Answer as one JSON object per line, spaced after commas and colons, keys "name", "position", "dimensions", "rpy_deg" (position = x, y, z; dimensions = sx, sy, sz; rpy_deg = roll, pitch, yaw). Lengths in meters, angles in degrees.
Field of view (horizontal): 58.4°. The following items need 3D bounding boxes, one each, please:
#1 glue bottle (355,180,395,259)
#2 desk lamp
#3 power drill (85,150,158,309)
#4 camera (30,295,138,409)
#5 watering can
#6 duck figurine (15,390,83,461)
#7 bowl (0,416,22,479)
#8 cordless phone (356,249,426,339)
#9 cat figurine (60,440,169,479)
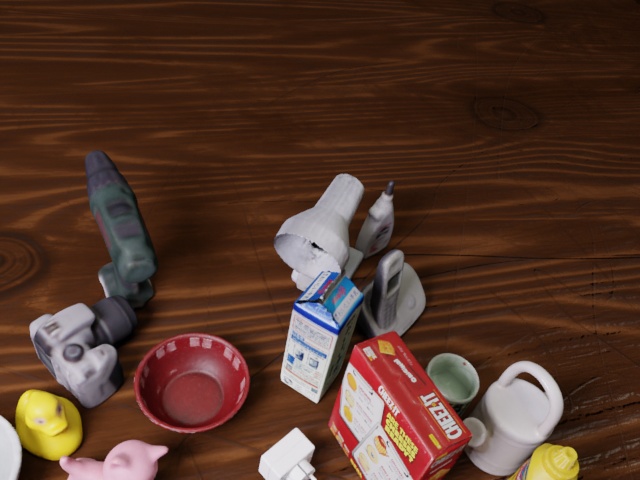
{"name": "glue bottle", "position": [0.113, -0.043, 1.070], "dimensions": [0.037, 0.173, 0.078], "rpy_deg": [39, 50, 25]}
{"name": "desk lamp", "position": [0.009, 0.003, 0.972], "dimensions": [0.117, 0.213, 0.203], "rpy_deg": [24, 46, 11]}
{"name": "power drill", "position": [-0.316, 0.001, 0.904], "dimensions": [0.076, 0.208, 0.229], "rpy_deg": [-18, 52, -27]}
{"name": "camera", "position": [-0.330, 0.143, 0.838], "dimensions": [0.143, 0.101, 0.137], "rpy_deg": [37, 49, 23]}
{"name": "watering can", "position": [0.271, 0.249, 0.803], "dimensions": [0.100, 0.194, 0.173], "rpy_deg": [36, 49, 22]}
{"name": "duck figurine", "position": [-0.362, 0.230, 0.754], "dimensions": [0.104, 0.086, 0.078], "rpy_deg": [38, 50, 23]}
{"name": "bowl", "position": [-0.441, 0.291, 0.684], "dimensions": [0.167, 0.075, 0.167], "rpy_deg": [7, 45, -6]}
{"name": "cordless phone", "position": [0.128, 0.074, 0.949], "dimensions": [0.094, 0.185, 0.148], "rpy_deg": [34, 48, 21]}
{"name": "cat figurine", "position": [-0.254, 0.283, 0.704], "dimensions": [0.128, 0.118, 0.067], "rpy_deg": [7, 45, -5]}
